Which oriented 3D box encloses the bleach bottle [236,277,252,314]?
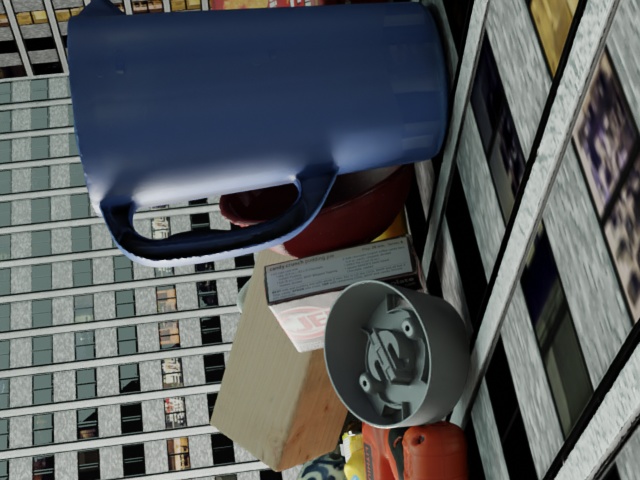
[{"bbox_3d":[-0.014,0.099,1.175,0.068,0.102,0.251,38,166,25],"label":"bleach bottle"}]

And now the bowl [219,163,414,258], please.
[{"bbox_3d":[0.007,-0.031,0.814,0.162,0.162,0.055,-108,-3,-66],"label":"bowl"}]

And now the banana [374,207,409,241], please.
[{"bbox_3d":[0.055,-0.024,0.874,0.070,0.037,0.198,124,140,-81],"label":"banana"}]

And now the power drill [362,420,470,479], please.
[{"bbox_3d":[0.078,0.212,0.819,0.188,0.057,0.184,-145,52,-80],"label":"power drill"}]

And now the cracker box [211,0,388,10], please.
[{"bbox_3d":[-0.025,-0.206,0.937,0.214,0.072,0.164,5,102,61],"label":"cracker box"}]

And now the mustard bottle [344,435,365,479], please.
[{"bbox_3d":[0.060,0.273,1.066,0.096,0.058,0.191,91,170,-59],"label":"mustard bottle"}]

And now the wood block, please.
[{"bbox_3d":[-0.014,0.087,0.952,0.091,0.090,0.206,28,111,33],"label":"wood block"}]

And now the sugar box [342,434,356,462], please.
[{"bbox_3d":[0.061,0.295,1.164,0.093,0.048,0.176,99,160,-76],"label":"sugar box"}]

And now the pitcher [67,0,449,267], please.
[{"bbox_3d":[-0.041,-0.084,0.713,0.145,0.242,0.149,-104,9,-58],"label":"pitcher"}]

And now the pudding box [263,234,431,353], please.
[{"bbox_3d":[0.023,0.042,0.792,0.090,0.113,0.039,62,-165,-59],"label":"pudding box"}]
